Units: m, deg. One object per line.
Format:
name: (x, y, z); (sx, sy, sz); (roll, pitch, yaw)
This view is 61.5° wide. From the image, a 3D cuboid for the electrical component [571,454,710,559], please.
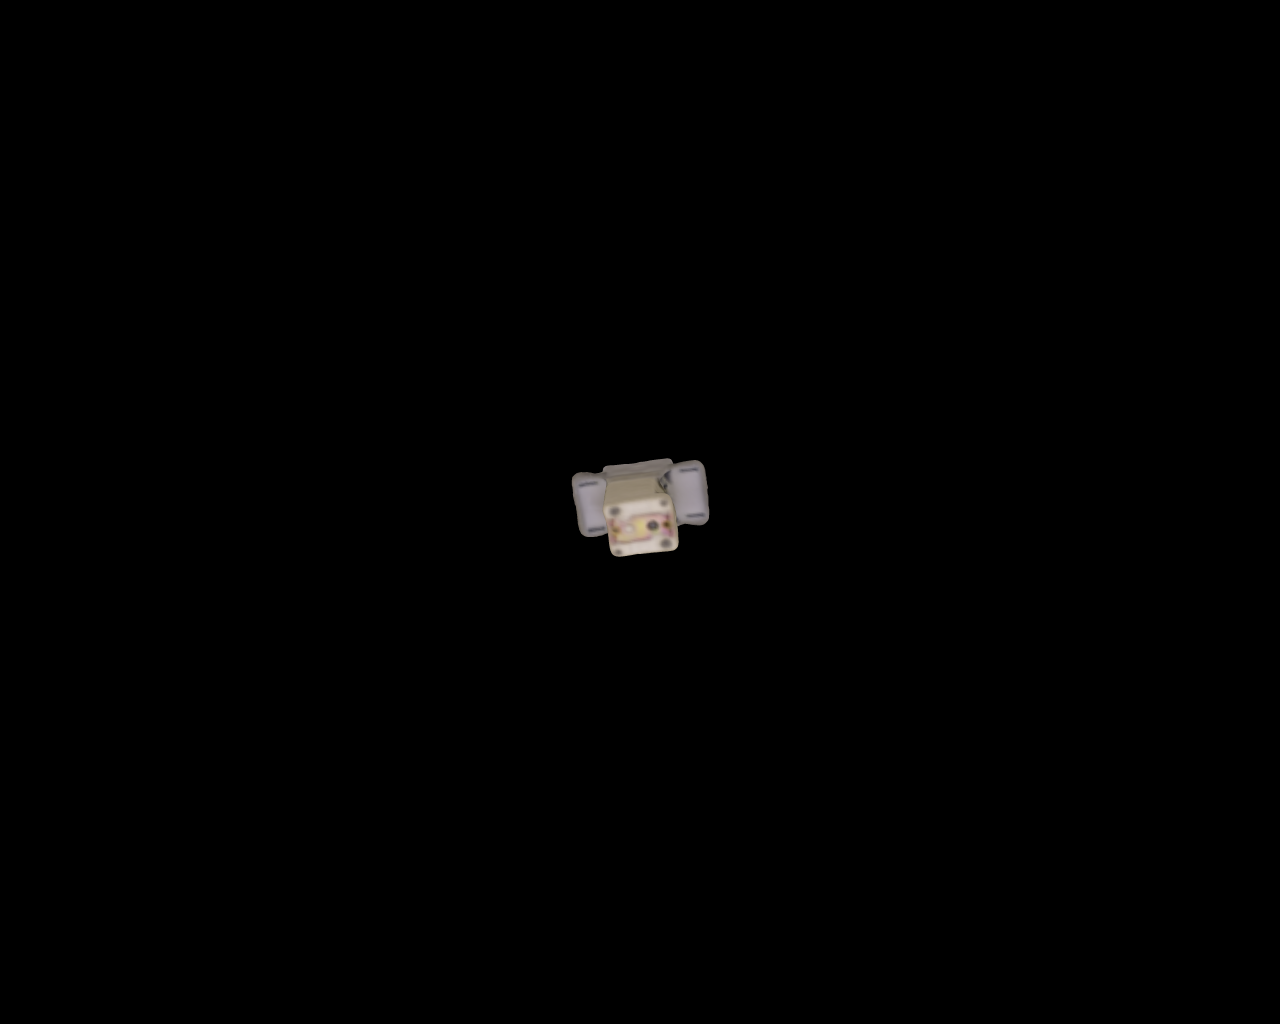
electrical component: (0.001, -0.003, 0.650); (0.081, 0.042, 0.064); (-8, 24, 3)
